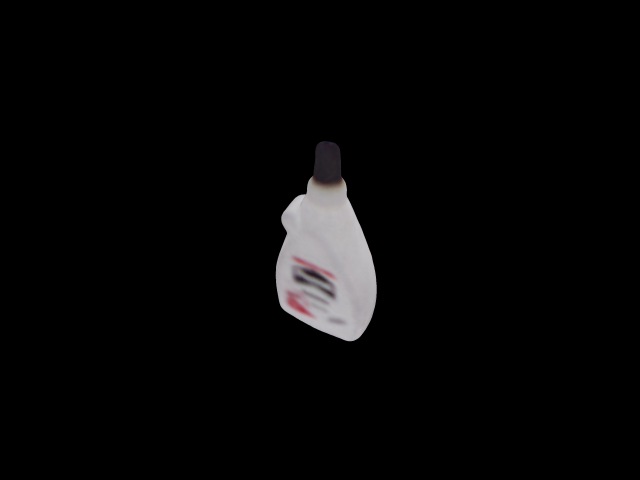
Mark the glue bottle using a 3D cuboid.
[{"bbox_3d":[0.004,0.001,0.400,0.078,0.173,0.037,20,50,18],"label":"glue bottle"}]
